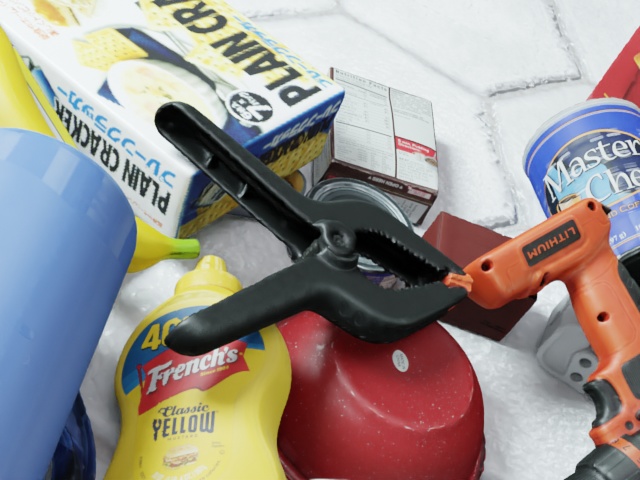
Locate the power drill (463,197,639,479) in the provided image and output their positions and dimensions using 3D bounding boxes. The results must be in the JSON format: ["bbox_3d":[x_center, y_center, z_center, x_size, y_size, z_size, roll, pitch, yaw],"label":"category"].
[{"bbox_3d":[0.165,0.082,0.667,0.184,0.057,0.188,-29,82,-21],"label":"power drill"}]

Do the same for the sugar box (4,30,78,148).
[{"bbox_3d":[-0.213,-0.076,0.634,0.093,0.048,0.176,-27,81,-44],"label":"sugar box"}]

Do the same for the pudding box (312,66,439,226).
[{"bbox_3d":[0.041,-0.073,0.805,0.090,0.039,0.113,16,43,-15],"label":"pudding box"}]

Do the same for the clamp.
[{"bbox_3d":[-0.004,0.001,0.612,0.209,0.036,0.164,10,51,-33],"label":"clamp"}]

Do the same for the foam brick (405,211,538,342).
[{"bbox_3d":[0.104,0.026,0.738,0.078,0.053,0.051,21,44,-12],"label":"foam brick"}]

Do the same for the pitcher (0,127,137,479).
[{"bbox_3d":[-0.165,0.071,0.484,0.145,0.149,0.242,18,48,1],"label":"pitcher"}]

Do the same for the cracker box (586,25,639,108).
[{"bbox_3d":[0.309,-0.105,0.852,0.071,0.214,0.164,-9,56,-33],"label":"cracker box"}]

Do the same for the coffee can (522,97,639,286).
[{"bbox_3d":[0.225,-0.023,0.812,0.102,0.103,0.140,5,49,-25],"label":"coffee can"}]

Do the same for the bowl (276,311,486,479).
[{"bbox_3d":[0.040,0.089,0.642,0.162,0.055,0.162,15,45,-16],"label":"bowl"}]

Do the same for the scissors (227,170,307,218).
[{"bbox_3d":[-0.072,-0.014,0.703,0.096,0.016,0.201,25,43,-1],"label":"scissors"}]

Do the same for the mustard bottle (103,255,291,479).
[{"bbox_3d":[-0.064,0.084,0.575,0.096,0.058,0.191,-10,46,9],"label":"mustard bottle"}]

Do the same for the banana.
[{"bbox_3d":[-0.154,-0.048,0.607,0.198,0.037,0.069,50,30,-3],"label":"banana"}]

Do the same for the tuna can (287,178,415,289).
[{"bbox_3d":[0.022,-0.002,0.731,0.086,0.034,0.086,15,45,-16],"label":"tuna can"}]
